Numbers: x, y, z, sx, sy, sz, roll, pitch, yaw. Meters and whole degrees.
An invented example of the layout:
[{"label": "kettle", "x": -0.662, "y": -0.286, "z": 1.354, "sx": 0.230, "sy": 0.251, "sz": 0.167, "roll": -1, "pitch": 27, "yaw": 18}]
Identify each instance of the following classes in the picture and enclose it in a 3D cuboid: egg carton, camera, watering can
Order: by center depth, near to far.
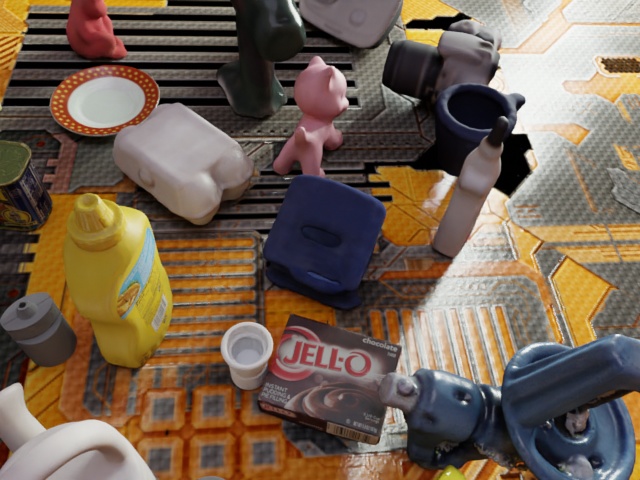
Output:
[{"label": "watering can", "x": -0.171, "y": 0.172, "z": 0.381, "sx": 0.172, "sy": 0.194, "sz": 0.101, "roll": 21, "pitch": 56, "yaw": 10}, {"label": "egg carton", "x": -0.153, "y": -0.086, "z": 0.637, "sx": 0.150, "sy": 0.069, "sz": 0.107, "roll": 35, "pitch": 60, "yaw": 18}, {"label": "camera", "x": 0.158, "y": -0.232, "z": 0.746, "sx": 0.136, "sy": 0.101, "sz": 0.143, "roll": 17, "pitch": 56, "yaw": 7}]

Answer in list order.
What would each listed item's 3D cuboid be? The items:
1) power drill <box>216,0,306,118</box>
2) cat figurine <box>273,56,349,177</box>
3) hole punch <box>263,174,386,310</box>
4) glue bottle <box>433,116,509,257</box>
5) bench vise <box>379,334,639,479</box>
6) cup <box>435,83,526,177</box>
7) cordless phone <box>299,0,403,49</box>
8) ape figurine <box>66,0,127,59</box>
[{"label": "power drill", "x": -0.087, "y": -0.263, "z": 0.680, "sx": 0.076, "sy": 0.208, "sz": 0.229, "roll": -20, "pitch": 59, "yaw": -17}, {"label": "cat figurine", "x": -0.006, "y": -0.147, "z": 0.662, "sx": 0.067, "sy": 0.118, "sz": 0.128, "roll": 17, "pitch": 56, "yaw": 7}, {"label": "hole punch", "x": 0.005, "y": 0.002, "z": 0.576, "sx": 0.108, "sy": 0.091, "sz": 0.101, "roll": 20, "pitch": 56, "yaw": 9}, {"label": "glue bottle", "x": 0.157, "y": -0.057, "z": 0.580, "sx": 0.037, "sy": 0.173, "sz": 0.078, "roll": 24, "pitch": 57, "yaw": 12}, {"label": "bench vise", "x": 0.157, "y": 0.130, "z": 0.422, "sx": 0.207, "sy": 0.220, "sz": 0.121, "roll": -5, "pitch": 56, "yaw": -8}, {"label": "cup", "x": 0.184, "y": -0.126, "z": 0.678, "sx": 0.118, "sy": 0.095, "sz": 0.091, "roll": -23, "pitch": 60, "yaw": -19}, {"label": "cordless phone", "x": 0.048, "y": -0.369, "z": 0.779, "sx": 0.147, "sy": 0.185, "sz": 0.094, "roll": 32, "pitch": 59, "yaw": 17}, {"label": "ape figurine", "x": -0.298, "y": -0.290, "z": 0.751, "sx": 0.076, "sy": 0.092, "sz": 0.078, "roll": 2, "pitch": 55, "yaw": -3}]
